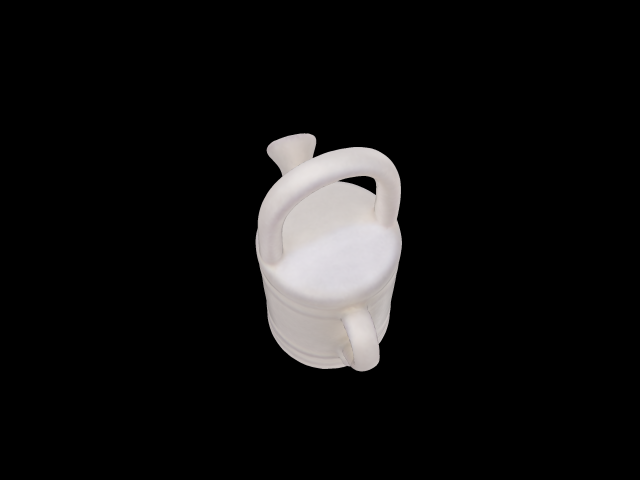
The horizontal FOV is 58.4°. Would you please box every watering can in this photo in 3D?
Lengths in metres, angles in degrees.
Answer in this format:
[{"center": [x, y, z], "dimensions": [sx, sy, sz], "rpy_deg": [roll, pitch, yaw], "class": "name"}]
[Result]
[{"center": [0.002, 0.002, 0.400], "dimensions": [0.101, 0.194, 0.172], "rpy_deg": [-35, 63, -21], "class": "watering can"}]
